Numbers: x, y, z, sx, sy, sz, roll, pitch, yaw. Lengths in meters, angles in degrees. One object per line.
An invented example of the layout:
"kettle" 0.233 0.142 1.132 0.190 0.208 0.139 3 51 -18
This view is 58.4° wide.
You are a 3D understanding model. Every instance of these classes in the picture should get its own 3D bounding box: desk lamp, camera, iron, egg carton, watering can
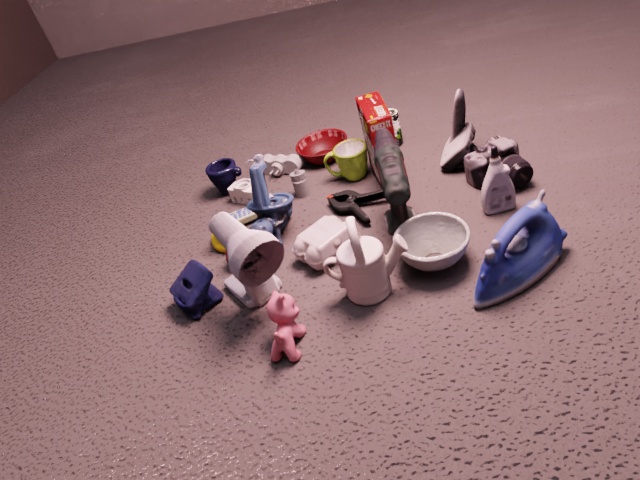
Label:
"desk lamp" -0.161 0.047 1.257 0.118 0.214 0.202 -36 41 -23
"camera" 0.447 -0.187 1.412 0.143 0.101 0.136 -23 37 -7
"iron" 0.385 0.014 1.145 0.259 0.142 0.118 -38 42 -26
"egg carton" 0.013 0.005 1.363 0.150 0.069 0.107 -38 41 -25
"watering can" 0.092 0.032 1.193 0.173 0.194 0.100 -25 37 -10

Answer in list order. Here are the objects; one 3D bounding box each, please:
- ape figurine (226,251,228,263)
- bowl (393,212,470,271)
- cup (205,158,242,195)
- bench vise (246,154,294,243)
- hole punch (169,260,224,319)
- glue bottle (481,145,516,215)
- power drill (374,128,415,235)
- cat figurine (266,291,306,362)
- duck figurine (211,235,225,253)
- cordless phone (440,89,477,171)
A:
"ape figurine" -0.202 0.020 1.409 0.076 0.092 0.077 -28 38 -14
"bowl" 0.246 0.016 1.253 0.167 0.075 0.167 -11 37 9
"cup" -0.270 -0.182 1.692 0.117 0.095 0.092 7 43 28
"bench vise" -0.128 -0.087 1.411 0.121 0.220 0.207 -13 37 5
"hole punch" -0.293 0.113 1.327 0.101 0.091 0.108 -37 41 -24
"glue bottle" 0.404 -0.140 1.309 0.078 0.173 0.037 -14 37 5
"power drill" 0.174 -0.127 1.353 0.075 0.209 0.229 -13 37 5
"cat figurine" -0.076 0.164 1.154 0.067 0.118 0.128 -8 38 13
"duck figurine" -0.253 -0.023 1.490 0.078 0.086 0.104 -34 40 -21
"cordless phone" 0.359 -0.290 1.508 0.094 0.185 0.147 -2 40 20
